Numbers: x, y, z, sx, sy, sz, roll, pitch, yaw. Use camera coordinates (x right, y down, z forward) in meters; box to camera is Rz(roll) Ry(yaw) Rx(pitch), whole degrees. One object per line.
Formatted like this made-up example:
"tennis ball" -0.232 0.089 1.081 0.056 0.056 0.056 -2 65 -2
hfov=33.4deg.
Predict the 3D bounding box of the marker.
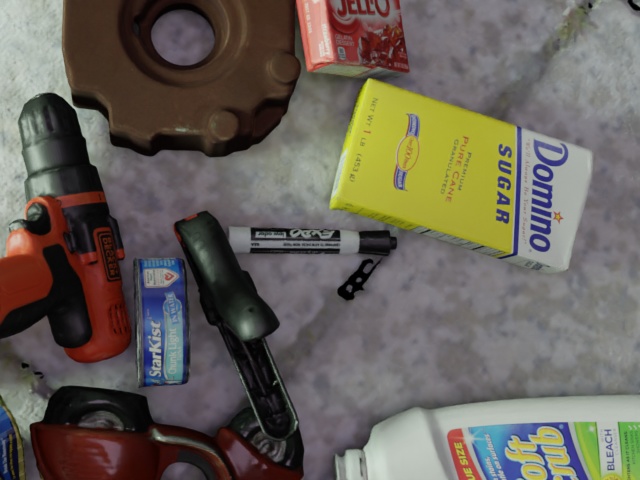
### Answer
"marker" -0.005 0.001 0.758 0.121 0.020 0.020 1 84 -8

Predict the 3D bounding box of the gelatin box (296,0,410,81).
"gelatin box" 0.023 -0.153 0.748 0.089 0.030 0.073 -2 83 -50

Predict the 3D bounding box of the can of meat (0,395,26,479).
"can of meat" -0.232 0.144 0.660 0.083 0.102 0.057 -29 56 -35

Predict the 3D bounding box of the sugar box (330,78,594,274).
"sugar box" 0.102 -0.044 0.765 0.176 0.048 0.093 16 82 -5

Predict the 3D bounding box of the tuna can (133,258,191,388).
"tuna can" -0.105 0.054 0.704 0.033 0.086 0.086 -2 85 -11

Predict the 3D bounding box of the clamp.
"clamp" -0.058 0.035 0.688 0.039 0.120 0.171 -20 56 -18

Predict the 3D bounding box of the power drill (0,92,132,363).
"power drill" -0.188 -0.006 0.652 0.057 0.187 0.184 -16 88 21

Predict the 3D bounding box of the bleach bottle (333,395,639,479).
"bleach bottle" 0.135 0.163 0.741 0.250 0.068 0.102 -3 85 -6
